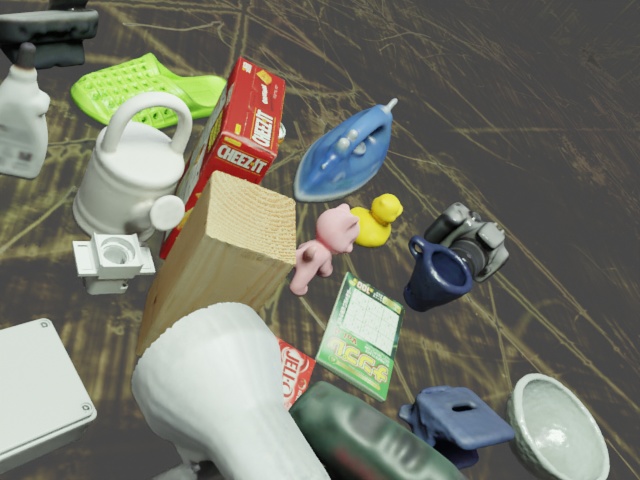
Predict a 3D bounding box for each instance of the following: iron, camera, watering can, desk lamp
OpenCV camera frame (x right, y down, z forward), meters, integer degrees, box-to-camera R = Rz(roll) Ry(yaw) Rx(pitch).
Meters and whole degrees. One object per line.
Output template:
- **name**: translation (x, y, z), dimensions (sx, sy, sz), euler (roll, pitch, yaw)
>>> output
- **iron**: translation (0.053, -0.160, 0.976), dimensions (0.118, 0.141, 0.259), euler (41, 38, 3)
- **camera**: translation (0.253, 0.011, 1.002), dimensions (0.143, 0.100, 0.137), euler (47, 39, 10)
- **watering can**: translation (-0.202, -0.083, 0.651), dimensions (0.173, 0.193, 0.101), euler (46, 39, 9)
- **desk lamp**: translation (-0.080, 0.186, 0.469), dimensions (0.118, 0.213, 0.203), euler (-7, 57, -42)

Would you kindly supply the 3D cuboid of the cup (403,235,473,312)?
- **cup**: translation (0.163, 0.059, 0.887), dimensions (0.117, 0.094, 0.092), euler (48, 39, 11)

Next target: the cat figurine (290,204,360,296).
- **cat figurine**: translation (0.007, 0.003, 0.798), dimensions (0.067, 0.117, 0.128), euler (45, 38, 7)

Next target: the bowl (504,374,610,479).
- **bowl**: translation (0.318, 0.280, 0.810), dimensions (0.168, 0.074, 0.167), euler (22, 41, -21)

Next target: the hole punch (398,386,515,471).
- **hole punch**: translation (0.173, 0.231, 0.728), dimensions (0.109, 0.091, 0.101), euler (4, 50, -36)

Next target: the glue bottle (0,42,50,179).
- **glue bottle**: translation (-0.330, -0.141, 0.623), dimensions (0.078, 0.173, 0.037), euler (14, 44, -28)

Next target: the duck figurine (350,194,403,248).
- **duck figurine**: translation (0.091, -0.039, 0.933), dimensions (0.105, 0.086, 0.077), euler (-9, 59, -44)

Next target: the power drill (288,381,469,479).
- **power drill**: translation (0.044, 0.241, 0.518), dimensions (0.229, 0.208, 0.076), euler (43, 38, 5)

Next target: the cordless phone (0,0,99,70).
- **cordless phone**: translation (-0.365, -0.330, 0.772), dimensions (0.094, 0.185, 0.148), euler (43, 38, 5)
